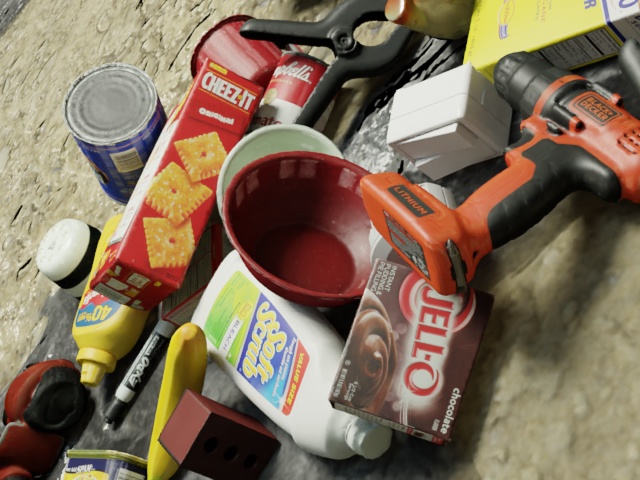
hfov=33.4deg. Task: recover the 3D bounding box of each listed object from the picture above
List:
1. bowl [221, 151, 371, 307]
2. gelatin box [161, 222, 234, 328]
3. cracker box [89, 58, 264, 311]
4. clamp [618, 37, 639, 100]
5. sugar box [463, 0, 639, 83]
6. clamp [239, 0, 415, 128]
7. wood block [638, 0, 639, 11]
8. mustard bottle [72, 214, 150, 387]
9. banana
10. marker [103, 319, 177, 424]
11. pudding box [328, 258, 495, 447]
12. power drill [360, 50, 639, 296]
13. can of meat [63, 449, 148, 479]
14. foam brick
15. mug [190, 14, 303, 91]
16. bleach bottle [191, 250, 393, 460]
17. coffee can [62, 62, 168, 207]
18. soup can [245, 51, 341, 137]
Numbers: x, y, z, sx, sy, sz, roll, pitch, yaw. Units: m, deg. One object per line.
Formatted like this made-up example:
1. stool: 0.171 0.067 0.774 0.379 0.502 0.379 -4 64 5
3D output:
1. bowl: -0.006 0.001 0.882 0.055 0.162 0.162 110 162 -46
2. gelatin box: -0.121 0.037 1.068 0.089 0.030 0.073 -37 40 31
3. cracker box: -0.139 -0.046 1.032 0.213 0.072 0.164 -68 14 -19
4. clamp: 0.262 -0.038 0.636 0.165 0.036 0.210 -4 68 26
5. sugar box: 0.198 -0.181 0.834 0.177 0.048 0.093 -17 51 45
6. clamp: 0.020 -0.171 1.002 0.171 0.120 0.039 -17 0 -1
7. wood block: 0.258 -0.053 0.566 0.090 0.090 0.206 -26 57 12
8. mustard bottle: -0.218 0.065 1.141 0.096 0.058 0.191 -10 56 40
9. banana: -0.122 0.141 0.930 0.069 0.037 0.198 -97 19 -60
10. marker: -0.183 0.133 1.079 0.121 0.020 0.020 -59 35 -1
11. pudding box: 0.065 0.079 0.760 0.090 0.039 0.113 17 75 9
12. power drill: 0.125 -0.054 0.748 0.187 0.057 0.185 -31 41 -9
13. can of meat: -0.203 0.242 0.987 0.102 0.057 0.084 -12 57 46
14. foam brick: -0.084 0.166 0.882 0.051 0.078 0.053 28 88 54
15. mug: -0.066 -0.178 1.116 0.082 0.117 0.093 47 144 28
16. bleach bottle: -0.017 0.097 0.869 0.102 0.068 0.251 -60 37 2
17. coffee can: -0.212 -0.112 1.171 0.103 0.140 0.103 -3 64 5
18. soup can: -0.026 -0.124 1.045 0.069 0.068 0.102 9 72 53
